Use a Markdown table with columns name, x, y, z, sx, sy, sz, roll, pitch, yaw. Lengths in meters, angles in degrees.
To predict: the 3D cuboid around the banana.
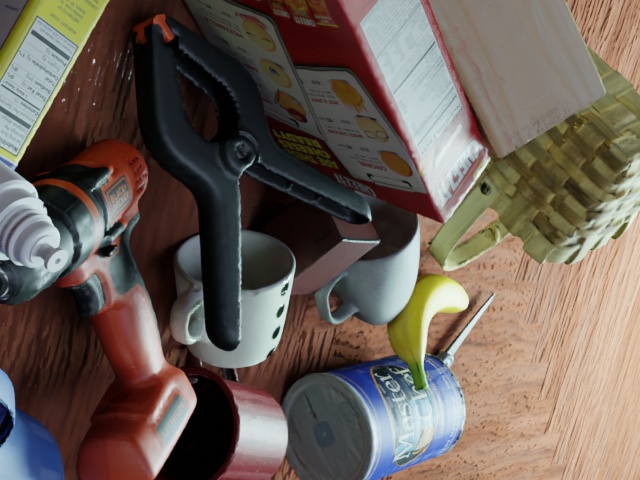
| name | x | y | z | sx | sy | sz | roll | pitch | yaw |
| --- | --- | --- | --- | --- | --- | --- | --- | --- | --- |
| banana | 0.097 | 0.068 | 0.978 | 0.197 | 0.037 | 0.069 | -44 | 119 | -62 |

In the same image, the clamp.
| name | x | y | z | sx | sy | sz | roll | pitch | yaw |
| --- | --- | --- | --- | --- | --- | --- | --- | --- | --- |
| clamp | -0.063 | -0.044 | 0.692 | 0.210 | 0.036 | 0.164 | 54 | 52 | -20 |

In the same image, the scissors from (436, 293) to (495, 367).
| name | x | y | z | sx | sy | sz | roll | pitch | yaw |
| --- | --- | --- | --- | --- | --- | --- | --- | --- | --- |
| scissors | 0.123 | 0.143 | 1.095 | 0.201 | 0.016 | 0.096 | -37 | 134 | -33 |

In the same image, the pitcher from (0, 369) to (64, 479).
| name | x | y | z | sx | sy | sz | roll | pitch | yaw |
| --- | --- | --- | --- | --- | --- | --- | --- | --- | --- |
| pitcher | -0.234 | 0.103 | 0.546 | 0.145 | 0.149 | 0.242 | -60 | 145 | -11 |

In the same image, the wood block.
| name | x | y | z | sx | sy | sz | roll | pitch | yaw |
| --- | --- | --- | --- | --- | --- | --- | --- | --- | --- |
| wood block | 0.100 | -0.172 | 0.721 | 0.090 | 0.091 | 0.206 | -31 | 114 | 2 |

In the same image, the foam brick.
| name | x | y | z | sx | sy | sz | roll | pitch | yaw |
| --- | --- | --- | --- | --- | --- | --- | --- | --- | --- |
| foam brick | -0.005 | 0.001 | 0.811 | 0.078 | 0.053 | 0.051 | -38 | 157 | 29 |

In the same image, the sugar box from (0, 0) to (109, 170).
| name | x | y | z | sx | sy | sz | roll | pitch | yaw |
| --- | --- | --- | --- | --- | --- | --- | --- | --- | --- |
| sugar box | -0.175 | -0.096 | 0.556 | 0.048 | 0.093 | 0.176 | 32 | 83 | -52 |

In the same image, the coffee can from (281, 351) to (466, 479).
| name | x | y | z | sx | sy | sz | roll | pitch | yaw |
| --- | --- | --- | --- | --- | --- | --- | --- | --- | --- |
| coffee can | 0.048 | 0.157 | 0.939 | 0.140 | 0.103 | 0.103 | -6 | 112 | -49 |

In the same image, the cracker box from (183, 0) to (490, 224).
| name | x | y | z | sx | sy | sz | roll | pitch | yaw |
| --- | --- | --- | --- | --- | --- | --- | --- | --- | --- |
| cracker box | 0.007 | -0.121 | 0.703 | 0.072 | 0.164 | 0.213 | -51 | 139 | -17 |

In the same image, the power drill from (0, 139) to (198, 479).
| name | x | y | z | sx | sy | sz | roll | pitch | yaw |
| --- | --- | --- | --- | --- | --- | --- | --- | --- | --- |
| power drill | -0.132 | 0.049 | 0.628 | 0.184 | 0.057 | 0.187 | -62 | 145 | -64 |

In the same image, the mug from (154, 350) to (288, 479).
| name | x | y | z | sx | sy | sz | roll | pitch | yaw |
| --- | --- | --- | --- | --- | --- | --- | --- | --- | --- |
| mug | -0.079 | 0.134 | 0.800 | 0.081 | 0.093 | 0.117 | 25 | 51 | -57 |
